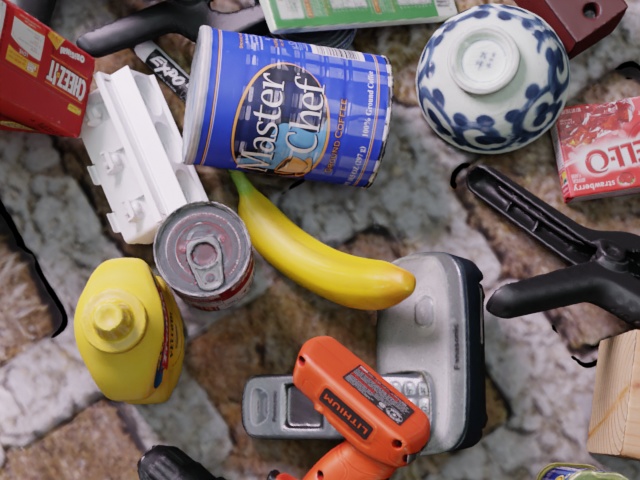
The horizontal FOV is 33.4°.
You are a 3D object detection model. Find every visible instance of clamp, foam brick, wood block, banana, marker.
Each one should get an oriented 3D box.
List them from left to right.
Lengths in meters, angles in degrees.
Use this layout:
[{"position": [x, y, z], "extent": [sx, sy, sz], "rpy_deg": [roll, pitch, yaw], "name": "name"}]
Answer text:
[{"position": [-0.121, -0.135, 0.854], "extent": [0.121, 0.020, 0.020], "rpy_deg": [44, 82, 7], "name": "marker"}, {"position": [-0.103, -0.200, 0.833], "extent": [0.171, 0.039, 0.120], "rpy_deg": [1, 83, 6], "name": "clamp"}, {"position": [-0.003, 0.011, 0.786], "extent": [0.037, 0.069, 0.198], "rpy_deg": [-43, 51, -20], "name": "banana"}, {"position": [0.197, -0.192, 0.853], "extent": [0.053, 0.051, 0.078], "rpy_deg": [-35, 83, -7], "name": "foam brick"}, {"position": [0.205, 0.014, 0.803], "extent": [0.209, 0.036, 0.164], "rpy_deg": [12, 39, -16], "name": "clamp"}, {"position": [0.313, 0.131, 0.779], "extent": [0.206, 0.091, 0.090], "rpy_deg": [10, 80, 0], "name": "wood block"}]

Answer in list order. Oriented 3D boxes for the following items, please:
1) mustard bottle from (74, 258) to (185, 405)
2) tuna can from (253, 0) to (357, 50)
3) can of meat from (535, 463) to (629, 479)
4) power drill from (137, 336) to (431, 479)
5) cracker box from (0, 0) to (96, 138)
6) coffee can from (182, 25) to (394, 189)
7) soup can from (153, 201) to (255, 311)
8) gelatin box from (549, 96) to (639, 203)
[{"position": [-0.130, 0.062, 0.732], "extent": [0.058, 0.191, 0.096], "rpy_deg": [-1, 80, -2], "name": "mustard bottle"}, {"position": [-0.010, -0.183, 0.857], "extent": [0.086, 0.034, 0.086], "rpy_deg": [0, 80, -1], "name": "tuna can"}, {"position": [0.190, 0.213, 0.766], "extent": [0.057, 0.084, 0.102], "rpy_deg": [4, 80, 0], "name": "can of meat"}, {"position": [-0.025, 0.161, 0.752], "extent": [0.184, 0.057, 0.188], "rpy_deg": [37, 112, 11], "name": "power drill"}, {"position": [-0.294, -0.130, 0.747], "extent": [0.214, 0.164, 0.072], "rpy_deg": [6, 80, 21], "name": "cracker box"}, {"position": [-0.027, -0.097, 0.795], "extent": [0.140, 0.103, 0.103], "rpy_deg": [7, 80, -11], "name": "coffee can"}, {"position": [-0.083, 0.015, 0.787], "extent": [0.068, 0.102, 0.068], "rpy_deg": [0, 80, -1], "name": "soup can"}, {"position": [0.232, -0.072, 0.844], "extent": [0.089, 0.030, 0.073], "rpy_deg": [-8, 80, -2], "name": "gelatin box"}]
